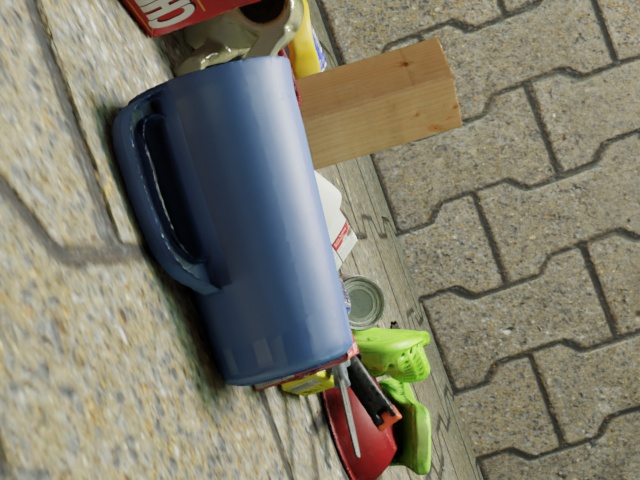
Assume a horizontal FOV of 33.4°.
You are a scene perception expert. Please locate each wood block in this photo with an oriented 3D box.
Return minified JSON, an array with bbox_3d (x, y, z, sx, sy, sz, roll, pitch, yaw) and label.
[{"bbox_3d":[0.070,-0.177,1.390,0.090,0.206,0.091,70,6,-47],"label":"wood block"}]

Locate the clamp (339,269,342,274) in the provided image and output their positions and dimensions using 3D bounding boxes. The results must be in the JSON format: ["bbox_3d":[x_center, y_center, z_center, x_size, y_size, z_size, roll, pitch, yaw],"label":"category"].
[{"bbox_3d":[0.042,0.115,1.485,0.120,0.039,0.171,43,29,-53],"label":"clamp"}]

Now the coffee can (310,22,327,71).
[{"bbox_3d":[-0.061,-0.296,1.531,0.103,0.103,0.140,-100,168,-48],"label":"coffee can"}]

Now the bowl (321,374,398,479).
[{"bbox_3d":[0.051,0.212,1.258,0.162,0.055,0.162,-20,90,-82],"label":"bowl"}]

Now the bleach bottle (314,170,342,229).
[{"bbox_3d":[-0.068,-0.077,1.066,0.068,0.103,0.250,-66,151,-9],"label":"bleach bottle"}]

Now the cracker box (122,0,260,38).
[{"bbox_3d":[-0.086,-0.272,0.917,0.164,0.214,0.072,54,20,-62],"label":"cracker box"}]

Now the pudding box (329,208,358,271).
[{"bbox_3d":[-0.008,0.001,1.224,0.039,0.090,0.113,21,-21,35],"label":"pudding box"}]

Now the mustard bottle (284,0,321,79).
[{"bbox_3d":[-0.037,-0.268,1.428,0.096,0.058,0.191,-121,-167,-48],"label":"mustard bottle"}]

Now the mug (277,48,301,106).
[{"bbox_3d":[-0.077,-0.187,1.240,0.117,0.081,0.093,-18,88,-82],"label":"mug"}]

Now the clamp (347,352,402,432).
[{"bbox_3d":[0.019,0.119,1.172,0.210,0.036,0.164,53,-2,42],"label":"clamp"}]

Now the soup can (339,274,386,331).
[{"bbox_3d":[0.041,0.077,1.319,0.102,0.068,0.068,174,-104,-83],"label":"soup can"}]

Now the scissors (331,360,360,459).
[{"bbox_3d":[0.024,0.137,1.047,0.096,0.016,0.202,62,10,-56],"label":"scissors"}]

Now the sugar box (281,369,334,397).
[{"bbox_3d":[-0.034,0.066,1.075,0.093,0.048,0.176,45,24,-71],"label":"sugar box"}]

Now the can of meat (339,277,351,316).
[{"bbox_3d":[-0.025,0.061,0.945,0.084,0.102,0.057,29,41,-81],"label":"can of meat"}]

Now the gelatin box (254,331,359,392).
[{"bbox_3d":[-0.013,0.106,0.952,0.073,0.089,0.030,8,62,-81],"label":"gelatin box"}]

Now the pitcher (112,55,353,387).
[{"bbox_3d":[-0.063,-0.012,0.833,0.145,0.149,0.243,152,-79,-83],"label":"pitcher"}]
